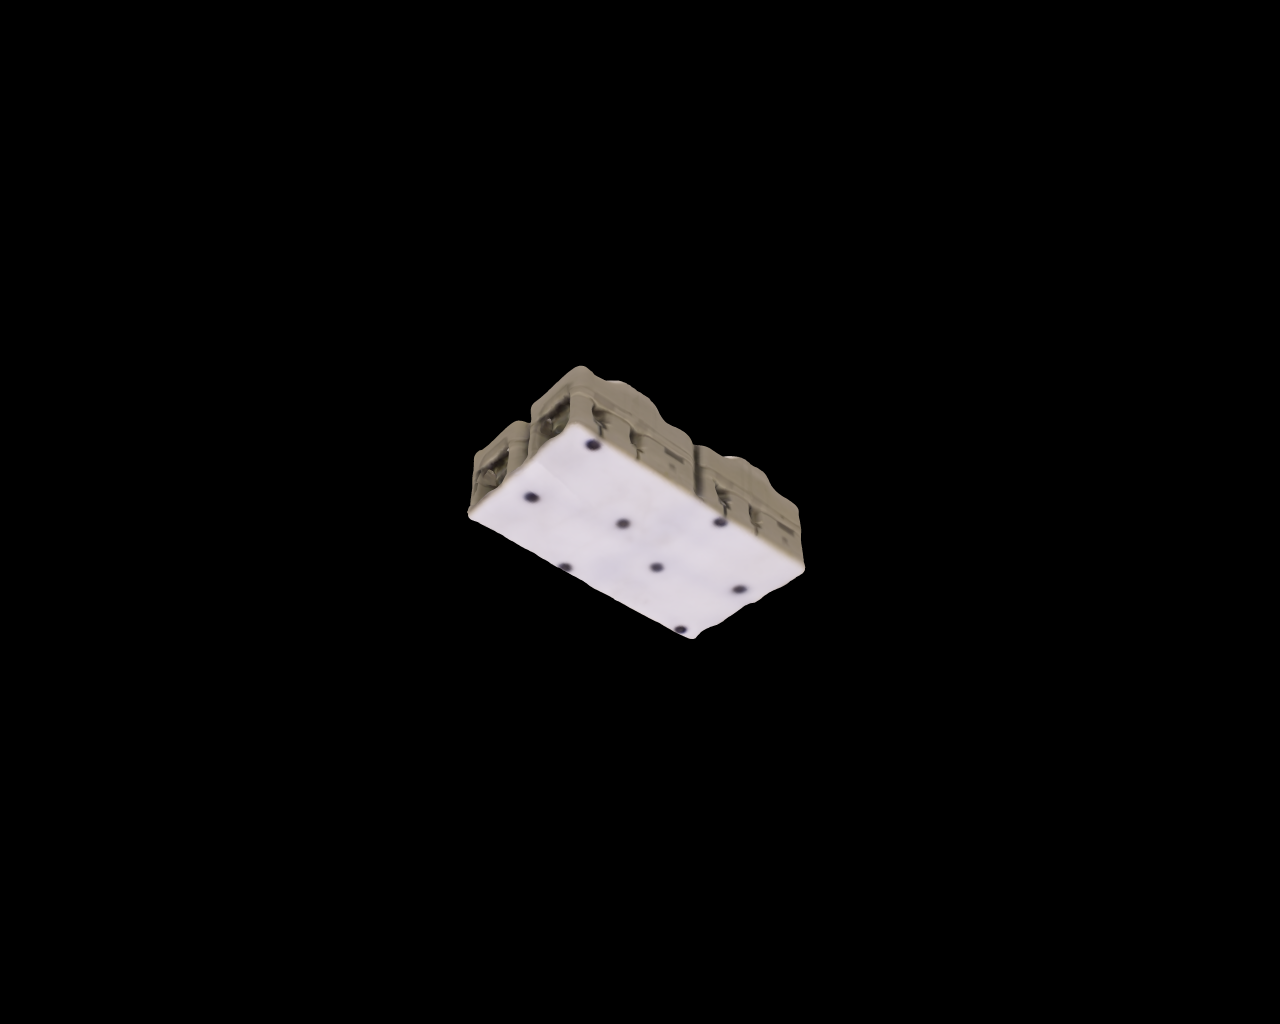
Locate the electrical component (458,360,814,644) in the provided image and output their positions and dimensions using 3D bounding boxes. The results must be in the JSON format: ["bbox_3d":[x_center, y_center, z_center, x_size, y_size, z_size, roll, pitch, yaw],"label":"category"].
[{"bbox_3d":[0.001,-0.003,0.650,0.186,0.060,0.105,31,-50,-30],"label":"electrical component"}]
